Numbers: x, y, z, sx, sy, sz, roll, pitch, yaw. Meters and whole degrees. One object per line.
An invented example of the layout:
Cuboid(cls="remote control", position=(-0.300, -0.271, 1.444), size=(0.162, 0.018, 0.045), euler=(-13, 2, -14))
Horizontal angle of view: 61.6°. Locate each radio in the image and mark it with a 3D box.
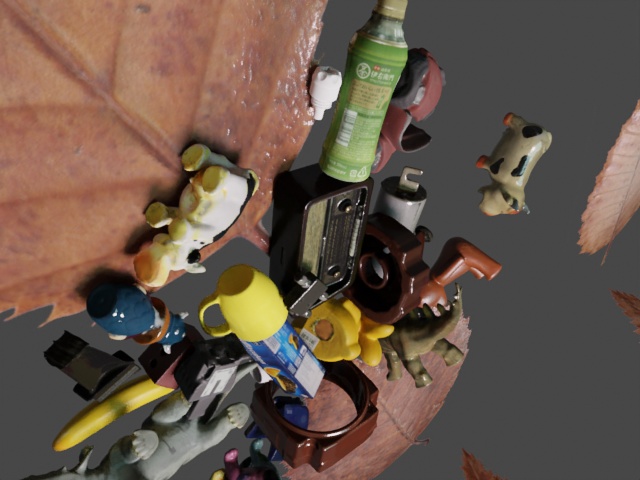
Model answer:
Cuboid(cls="radio", position=(-0.002, -0.002, 0.786), size=(0.131, 0.073, 0.229), euler=(-25, 142, -31))

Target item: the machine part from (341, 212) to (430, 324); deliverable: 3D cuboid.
Cuboid(cls="machine part", position=(0.094, 0.043, 0.864), size=(0.056, 0.180, 0.179), euler=(-23, 141, -39))

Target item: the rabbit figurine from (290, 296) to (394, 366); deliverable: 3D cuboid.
Cuboid(cls="rabbit figurine", position=(0.050, 0.145, 0.961), size=(0.173, 0.163, 0.121), euler=(-12, 123, -68))

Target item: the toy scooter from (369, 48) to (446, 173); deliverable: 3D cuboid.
Cuboid(cls="toy scooter", position=(0.124, -0.174, 0.750), size=(0.135, 0.075, 0.183), euler=(-9, 135, -44))

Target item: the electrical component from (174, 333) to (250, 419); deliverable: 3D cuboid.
Cuboid(cls="electrical component", position=(-0.154, 0.186, 0.730), size=(0.075, 0.048, 0.119), euler=(-4, 134, -46))

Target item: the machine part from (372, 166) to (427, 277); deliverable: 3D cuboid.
Cuboid(cls="machine part", position=(0.119, -0.019, 0.910), size=(0.079, 0.079, 0.243), euler=(-21, 139, -36))

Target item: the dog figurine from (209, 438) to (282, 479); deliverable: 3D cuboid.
Cuboid(cls="dog figurine", position=(-0.121, 0.529, 1.086), size=(0.108, 0.219, 0.191), euler=(8, 118, -49))

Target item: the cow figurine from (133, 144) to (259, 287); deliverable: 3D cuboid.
Cuboid(cls="cow figurine", position=(-0.141, -0.019, 0.614), size=(0.167, 0.068, 0.098), euler=(-54, 153, 12))

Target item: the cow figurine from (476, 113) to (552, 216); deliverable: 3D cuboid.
Cuboid(cls="cow figurine", position=(0.374, -0.133, 1.041), size=(0.085, 0.127, 0.194), euler=(7, 117, -49))

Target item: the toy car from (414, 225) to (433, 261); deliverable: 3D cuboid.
Cuboid(cls="toy car", position=(0.176, 0.044, 1.067), size=(0.089, 0.053, 0.202), euler=(-42, 152, -18))

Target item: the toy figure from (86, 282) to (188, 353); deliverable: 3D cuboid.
Cuboid(cls="toy figure", position=(-0.216, 0.093, 0.653), size=(0.064, 0.058, 0.154), euler=(-41, 152, -2))

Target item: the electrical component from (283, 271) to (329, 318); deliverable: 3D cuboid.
Cuboid(cls="electrical component", position=(-0.022, 0.078, 0.760), size=(0.063, 0.021, 0.094), euler=(-46, 148, -2))

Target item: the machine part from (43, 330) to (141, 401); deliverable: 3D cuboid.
Cuboid(cls="machine part", position=(-0.281, 0.157, 0.663), size=(0.084, 0.039, 0.138), euler=(-33, 147, -12))

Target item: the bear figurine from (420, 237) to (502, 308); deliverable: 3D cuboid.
Cuboid(cls="bear figurine", position=(0.277, 0.093, 1.173), size=(0.196, 0.132, 0.120), euler=(-53, 178, -4))

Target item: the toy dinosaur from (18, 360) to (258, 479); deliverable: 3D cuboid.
Cuboid(cls="toy dinosaur", position=(-0.240, 0.302, 0.794), size=(0.192, 0.131, 0.405), euler=(-26, 178, 36))

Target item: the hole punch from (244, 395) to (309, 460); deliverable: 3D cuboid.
Cuboid(cls="hole punch", position=(-0.075, 0.390, 1.115), size=(0.115, 0.092, 0.142), euler=(-54, 144, 3))

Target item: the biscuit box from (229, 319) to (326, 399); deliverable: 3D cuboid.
Cuboid(cls="biscuit box", position=(-0.064, 0.179, 0.860), size=(0.202, 0.063, 0.059), euler=(58, 46, -40))

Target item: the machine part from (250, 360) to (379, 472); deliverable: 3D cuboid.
Cuboid(cls="machine part", position=(-0.009, 0.294, 0.979), size=(0.201, 0.201, 0.087), euler=(-22, 137, -35))

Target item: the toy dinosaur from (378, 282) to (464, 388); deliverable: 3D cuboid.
Cuboid(cls="toy dinosaur", position=(0.167, 0.173, 1.017), size=(0.105, 0.198, 0.471), euler=(-36, 180, -26))
